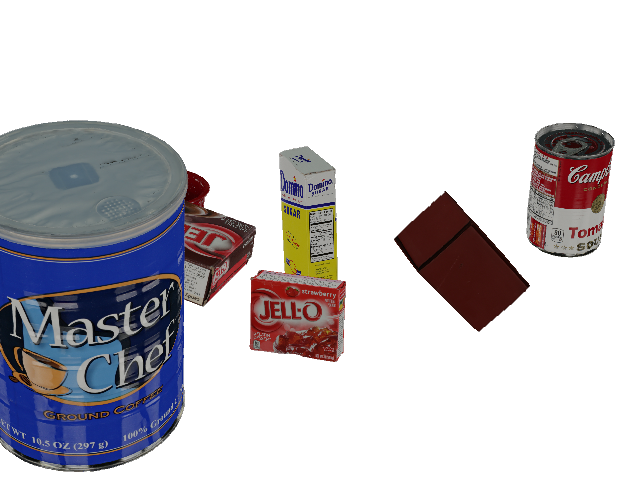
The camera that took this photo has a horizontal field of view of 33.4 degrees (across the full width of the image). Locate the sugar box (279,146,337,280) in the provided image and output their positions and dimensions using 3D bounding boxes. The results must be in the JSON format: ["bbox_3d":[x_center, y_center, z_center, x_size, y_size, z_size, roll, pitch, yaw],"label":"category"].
[{"bbox_3d":[-0.015,-0.015,1.283,0.048,0.176,0.093,-13,25,-18],"label":"sugar box"}]

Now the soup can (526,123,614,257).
[{"bbox_3d":[0.221,-0.045,0.952,0.068,0.102,0.068,-1,30,0],"label":"soup can"}]

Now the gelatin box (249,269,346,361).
[{"bbox_3d":[-0.022,0.071,1.006,0.089,0.073,0.030,7,17,16],"label":"gelatin box"}]

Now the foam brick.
[{"bbox_3d":[0.101,0.016,0.759,0.078,0.051,0.053,44,8,-31],"label":"foam brick"}]

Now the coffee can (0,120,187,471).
[{"bbox_3d":[-0.117,0.027,0.522,0.103,0.140,0.103,3,34,-3],"label":"coffee can"}]

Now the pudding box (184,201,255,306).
[{"bbox_3d":[-0.116,0.000,0.801,0.113,0.039,0.090,18,23,11],"label":"pudding box"}]

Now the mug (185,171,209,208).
[{"bbox_3d":[-0.167,-0.027,1.137,0.093,0.081,0.117,-2,28,-11],"label":"mug"}]
